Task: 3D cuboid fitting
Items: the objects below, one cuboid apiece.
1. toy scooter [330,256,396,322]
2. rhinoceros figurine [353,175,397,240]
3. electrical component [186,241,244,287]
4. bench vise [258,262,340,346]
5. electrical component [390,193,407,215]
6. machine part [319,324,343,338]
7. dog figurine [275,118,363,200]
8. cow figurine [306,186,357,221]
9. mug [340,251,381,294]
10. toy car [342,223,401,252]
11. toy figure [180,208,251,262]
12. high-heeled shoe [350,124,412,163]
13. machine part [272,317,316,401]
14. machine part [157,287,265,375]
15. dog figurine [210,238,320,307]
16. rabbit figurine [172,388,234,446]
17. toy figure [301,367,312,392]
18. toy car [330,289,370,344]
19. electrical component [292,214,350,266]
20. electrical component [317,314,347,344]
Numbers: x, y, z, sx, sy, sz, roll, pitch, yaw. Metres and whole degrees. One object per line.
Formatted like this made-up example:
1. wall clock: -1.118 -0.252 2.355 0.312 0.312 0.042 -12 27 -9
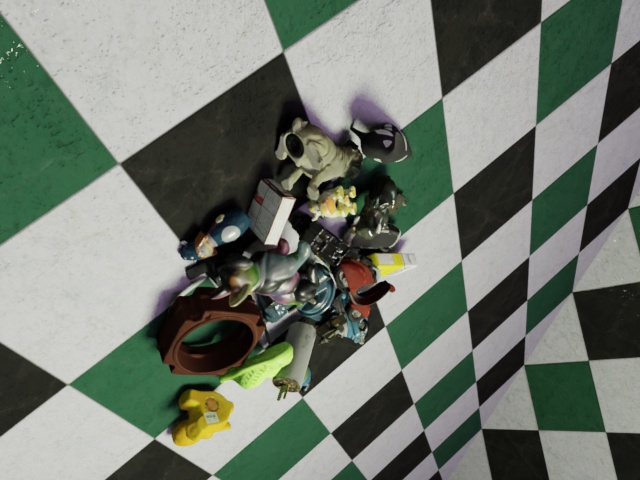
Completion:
1. toy scooter: 0.108 0.106 1.300 0.135 0.075 0.183 -21 116 0
2. rhinoceros figurine: 0.135 -0.072 1.273 0.112 0.073 0.190 105 11 -54
3. electrical component: -0.219 0.055 1.135 0.119 0.048 0.074 -26 136 -28
4. bench vise: -0.036 0.161 1.344 0.223 0.129 0.240 -48 138 5
5. electrical component: 0.194 -0.095 1.414 0.094 0.021 0.063 20 108 -50
6. machine part: 0.054 0.256 1.550 0.139 0.084 0.039 6 92 -55
7. dog figurine: 0.014 -0.192 1.119 0.190 0.121 0.172 -35 146 -37
8. cow figurine: 0.014 -0.080 1.180 0.167 0.098 0.068 -14 98 -65
9. mug: 0.087 0.085 1.398 0.109 0.107 0.080 -45 134 2
10. toy car: 0.135 -0.010 1.407 0.201 0.056 0.073 2 127 -43
11. toy figure: -0.213 -0.006 1.083 0.154 0.058 0.064 -38 103 -10
12. high-heeled shoe: 0.170 -0.199 1.204 0.248 0.145 0.086 7 117 -44
13. machine part: -0.064 0.298 1.380 0.079 0.079 0.243 78 24 -46
14. machine part: -0.237 0.205 1.178 0.201 0.087 0.201 13 121 -35
15. dog figurine: -0.118 0.093 1.135 0.219 0.109 0.191 -33 121 -33
16. rabbit figurine: -0.308 0.457 1.368 0.173 0.122 0.162 -48 154 24
17. toy figure: -0.079 0.352 1.490 0.180 0.082 0.089 51 48 -44
18. toy car: 0.075 0.207 1.478 0.103 0.162 0.109 -7 152 -3
19. electrical component: -0.003 -0.004 1.219 0.058 0.134 0.115 -52 -176 1
20. electrical component: 0.030 0.232 1.394 0.078 0.045 0.102 -14 160 -44
